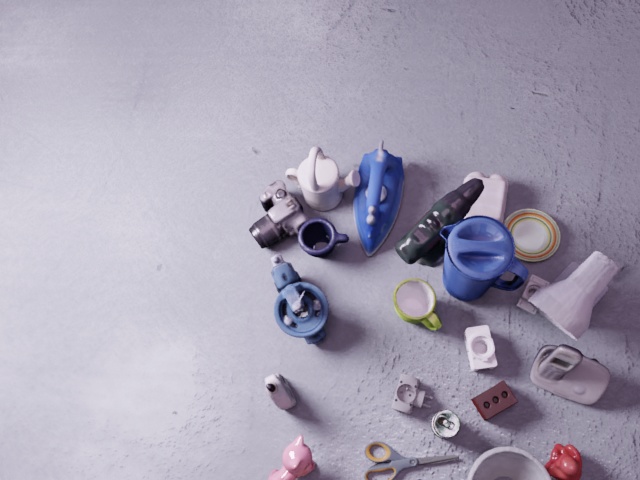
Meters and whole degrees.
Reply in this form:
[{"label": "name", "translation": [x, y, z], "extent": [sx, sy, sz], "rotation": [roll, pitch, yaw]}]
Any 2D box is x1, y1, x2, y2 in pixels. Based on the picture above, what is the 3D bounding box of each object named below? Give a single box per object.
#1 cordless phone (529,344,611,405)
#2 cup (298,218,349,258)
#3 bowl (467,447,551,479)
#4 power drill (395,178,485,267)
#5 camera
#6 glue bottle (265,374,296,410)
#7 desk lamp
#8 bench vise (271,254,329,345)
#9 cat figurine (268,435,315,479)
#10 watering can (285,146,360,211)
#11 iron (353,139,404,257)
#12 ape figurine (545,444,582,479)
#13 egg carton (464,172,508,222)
[{"label": "cordless phone", "translation": [0.513, 0.262, 1.150], "extent": [0.147, 0.185, 0.094], "rotation": [18, 74, 13]}, {"label": "cup", "translation": [0.012, 0.005, 1.349], "extent": [0.117, 0.095, 0.092], "rotation": [1, 71, 7]}, {"label": "bowl", "translation": [0.374, 0.500, 1.141], "extent": [0.167, 0.075, 0.167], "rotation": [-2, 70, 6]}, {"label": "power drill", "translation": [0.263, -0.024, 1.269], "extent": [0.230, 0.208, 0.075], "rotation": [-41, 71, -8]}, {"label": "camera", "translation": [-0.111, -0.055, 1.382], "extent": [0.137, 0.101, 0.143], "rotation": [-35, 70, -6]}, {"label": "glue bottle", "translation": [-0.091, 0.316, 1.209], "extent": [0.037, 0.173, 0.078], "rotation": [-27, 69, -3]}, {"label": "desk lamp", "translation": [0.524, 0.113, 1.186], "extent": [0.117, 0.214, 0.203], "rotation": [42, 80, 18]}, {"label": "bench vise", "translation": [-0.068, 0.124, 1.249], "extent": [0.121, 0.220, 0.207], "rotation": [-44, 71, -9]}, {"label": "cat figurine", "translation": [-0.059, 0.469, 1.180], "extent": [0.067, 0.118, 0.128], "rotation": [37, 79, 18]}, {"label": "watering can", "translation": [0.005, -0.152, 1.352], "extent": [0.173, 0.194, 0.101], "rotation": [-12, 69, 3]}, {"label": "iron", "translation": [0.132, -0.102, 1.348], "extent": [0.118, 0.141, 0.258], "rotation": [6, 71, 9]}, {"label": "ape figurine", "translation": [0.488, 0.447, 1.137], "extent": [0.078, 0.092, 0.076], "rotation": [-22, 69, -1]}, {"label": "egg carton", "translation": [0.383, -0.089, 1.352], "extent": [0.107, 0.069, 0.150], "rotation": [9, 72, 10]}]
